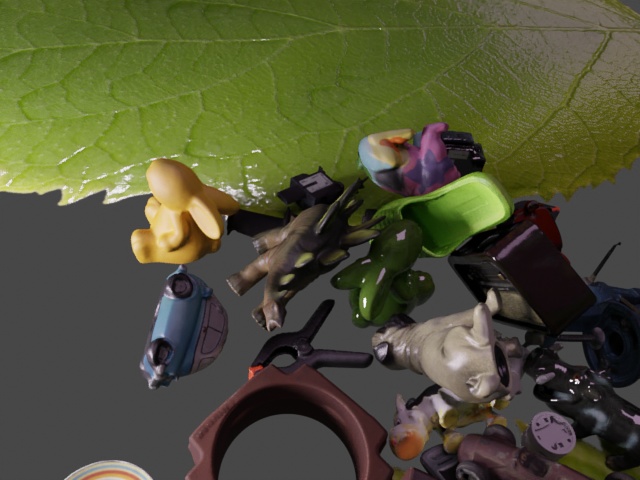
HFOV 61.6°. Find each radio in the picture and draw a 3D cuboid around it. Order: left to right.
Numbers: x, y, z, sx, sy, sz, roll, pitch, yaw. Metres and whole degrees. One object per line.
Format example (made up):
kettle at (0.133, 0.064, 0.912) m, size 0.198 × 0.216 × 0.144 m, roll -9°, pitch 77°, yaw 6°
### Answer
radio at (0.262, 0.051, 0.740) m, size 0.073 × 0.229 × 0.131 m, roll -38°, pitch 88°, yaw -4°

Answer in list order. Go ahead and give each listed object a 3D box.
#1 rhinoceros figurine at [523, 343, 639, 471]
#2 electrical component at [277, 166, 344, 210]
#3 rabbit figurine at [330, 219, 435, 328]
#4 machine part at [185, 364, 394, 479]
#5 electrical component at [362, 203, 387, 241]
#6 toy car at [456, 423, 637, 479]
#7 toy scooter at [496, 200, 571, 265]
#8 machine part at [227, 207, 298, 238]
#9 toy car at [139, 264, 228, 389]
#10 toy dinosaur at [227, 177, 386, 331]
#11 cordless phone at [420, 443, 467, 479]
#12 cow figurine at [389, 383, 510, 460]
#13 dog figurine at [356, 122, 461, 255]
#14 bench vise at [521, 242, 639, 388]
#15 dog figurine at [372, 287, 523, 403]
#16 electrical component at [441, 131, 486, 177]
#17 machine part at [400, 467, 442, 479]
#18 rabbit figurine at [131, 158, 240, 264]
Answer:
rhinoceros figurine at (0.351, 0.214, 0.698) m, size 0.190 × 0.112 × 0.073 m, roll 35°, pitch 54°, yaw 13°
electrical component at (-0.022, -0.081, 0.969) m, size 0.119 × 0.047 × 0.075 m, roll -31°, pitch 57°, yaw -32°
rabbit figurine at (0.089, 0.042, 0.783) m, size 0.159 × 0.170 × 0.121 m, roll -31°, pitch 57°, yaw -32°
machine part at (-0.035, 0.262, 0.618) m, size 0.201 × 0.087 × 0.201 m, roll 35°, pitch 53°, yaw 24°
electrical component at (0.107, -0.033, 0.960) m, size 0.063 × 0.021 × 0.094 m, roll 7°, pitch 47°, yaw 0°
toy car at (0.245, 0.258, 0.578) m, size 0.202 × 0.053 × 0.089 m, roll 10°, pitch 22°, yaw 42°
toy scooter at (0.321, 0.001, 0.837) m, size 0.075 × 0.135 × 0.184 m, roll -19°, pitch 9°, yaw -7°
machine part at (-0.088, -0.025, 0.911) m, size 0.139 × 0.039 × 0.084 m, roll 11°, pitch 54°, yaw -14°
toy car at (-0.176, 0.121, 0.725) m, size 0.103 × 0.109 × 0.162 m, roll 15°, pitch 53°, yaw -18°
toy dinosaur at (-0.002, -0.002, 0.795) m, size 0.105 × 0.198 × 0.471 m, roll 54°, pitch 20°, yaw -13°
cordless phone at (0.217, 0.301, 0.628) m, size 0.146 × 0.088 × 0.184 m, roll -17°, pitch 34°, yaw -22°
cow figurine at (0.151, 0.218, 0.690) m, size 0.167 × 0.068 × 0.098 m, roll -10°, pitch 19°, yaw -20°
dog figurine at (0.168, -0.077, 0.893) m, size 0.192 × 0.108 × 0.219 m, roll -11°, pitch 89°, yaw -6°
bench vise at (0.402, 0.124, 0.787) m, size 0.241 × 0.128 × 0.224 m, roll 1°, pitch 44°, yaw -12°
dog figurine at (0.142, 0.151, 0.678) m, size 0.172 × 0.191 × 0.121 m, roll -20°, pitch 90°, yaw -62°
electrical component at (0.240, -0.137, 0.999) m, size 0.115 × 0.134 × 0.058 m, roll 4°, pitch 44°, yaw -5°
machine part at (0.086, 0.319, 0.524) m, size 0.056 × 0.179 × 0.179 m, roll 19°, pitch 47°, yaw 7°
rabbit figurine at (-0.214, -0.044, 0.826) m, size 0.162 × 0.173 × 0.122 m, roll 13°, pitch 42°, yaw 11°
